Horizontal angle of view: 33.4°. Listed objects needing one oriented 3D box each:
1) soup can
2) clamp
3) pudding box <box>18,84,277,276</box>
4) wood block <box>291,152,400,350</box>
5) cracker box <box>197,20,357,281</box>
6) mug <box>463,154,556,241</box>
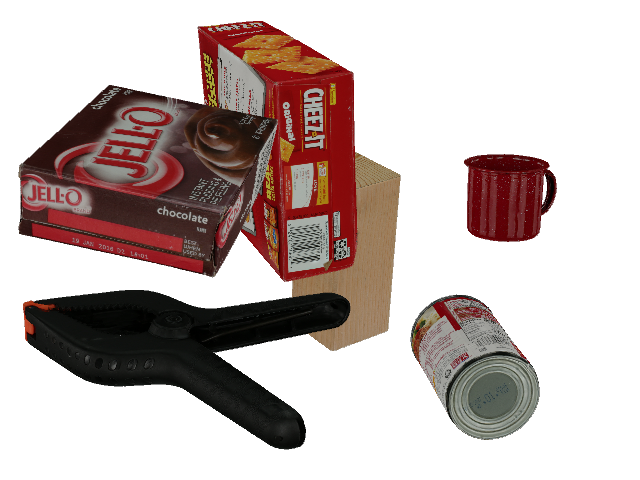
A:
[{"bbox_3d":[0.110,0.089,0.768,0.068,0.068,0.102,0,20,-10],"label":"soup can"},{"bbox_3d":[-0.086,0.062,0.685,0.210,0.036,0.164,10,24,15],"label":"clamp"},{"bbox_3d":[-0.076,-0.031,0.493,0.090,0.039,0.113,13,26,4],"label":"pudding box"},{"bbox_3d":[0.027,0.013,1.262,0.090,0.206,0.090,-16,32,-33],"label":"wood block"},{"bbox_3d":[-0.039,-0.084,0.900,0.072,0.164,0.214,-10,25,-18],"label":"cracker box"},{"bbox_3d":[0.215,-0.049,1.193,0.117,0.081,0.093,-10,19,-30],"label":"mug"}]
